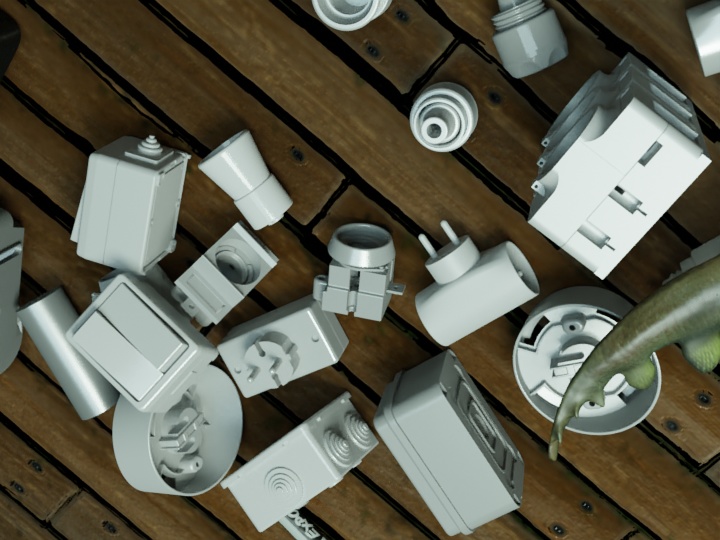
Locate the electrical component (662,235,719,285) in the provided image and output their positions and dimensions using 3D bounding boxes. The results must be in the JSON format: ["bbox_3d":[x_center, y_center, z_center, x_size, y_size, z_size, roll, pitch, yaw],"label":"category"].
[{"bbox_3d":[0.232,0.004,0.717,0.078,0.040,0.040,-32,100,22],"label":"electrical component"}]

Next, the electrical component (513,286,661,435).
[{"bbox_3d":[0.156,0.061,0.743,0.099,0.064,0.099,5,111,12],"label":"electrical component"}]

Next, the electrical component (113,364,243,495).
[{"bbox_3d":[-0.141,0.123,0.823,0.064,0.099,0.099,-6,109,23],"label":"electrical component"}]

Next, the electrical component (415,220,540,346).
[{"bbox_3d":[0.072,0.002,0.753,0.077,0.043,0.079,-32,99,22],"label":"electrical component"}]

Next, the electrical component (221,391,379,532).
[{"bbox_3d":[-0.042,0.143,0.805,0.100,0.100,0.048,-38,85,23],"label":"electrical component"}]

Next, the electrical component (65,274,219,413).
[{"bbox_3d":[-0.159,0.047,0.757,0.096,0.061,0.061,42,89,11],"label":"electrical component"}]

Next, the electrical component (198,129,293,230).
[{"bbox_3d":[-0.079,-0.062,0.768,0.044,0.044,0.065,-31,105,22],"label":"electrical component"}]

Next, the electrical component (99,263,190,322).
[{"bbox_3d":[-0.178,0.039,0.827,0.079,0.043,0.077,-20,104,20],"label":"electrical component"}]

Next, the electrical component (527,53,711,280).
[{"bbox_3d":[0.151,-0.070,0.648,0.062,0.150,0.089,37,114,-3],"label":"electrical component"}]

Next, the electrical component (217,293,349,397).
[{"bbox_3d":[-0.062,0.062,0.790,0.083,0.075,0.047,-23,103,20],"label":"electrical component"}]

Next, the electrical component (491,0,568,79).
[{"bbox_3d":[0.104,-0.157,0.686,0.043,0.043,0.062,-21,102,20],"label":"electrical component"}]

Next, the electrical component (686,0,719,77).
[{"bbox_3d":[0.236,-0.166,0.650,0.077,0.043,0.079,-16,105,19],"label":"electrical component"}]

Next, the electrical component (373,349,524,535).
[{"bbox_3d":[0.066,0.125,0.782,0.057,0.078,0.113,-30,101,19],"label":"electrical component"}]

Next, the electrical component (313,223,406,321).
[{"bbox_3d":[0.000,0.000,0.769,0.066,0.048,0.055,11,120,10],"label":"electrical component"}]

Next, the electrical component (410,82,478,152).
[{"bbox_3d":[0.054,-0.099,0.709,0.043,0.062,0.043,5,111,12],"label":"electrical component"}]

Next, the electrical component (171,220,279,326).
[{"bbox_3d":[-0.102,0.006,0.784,0.042,0.081,0.064,47,136,-6],"label":"electrical component"}]

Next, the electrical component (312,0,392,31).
[{"bbox_3d":[-0.003,-0.181,0.696,0.045,0.055,0.045,5,111,12],"label":"electrical component"}]

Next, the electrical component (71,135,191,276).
[{"bbox_3d":[-0.167,-0.055,0.779,0.061,0.061,0.096,17,113,7],"label":"electrical component"}]
